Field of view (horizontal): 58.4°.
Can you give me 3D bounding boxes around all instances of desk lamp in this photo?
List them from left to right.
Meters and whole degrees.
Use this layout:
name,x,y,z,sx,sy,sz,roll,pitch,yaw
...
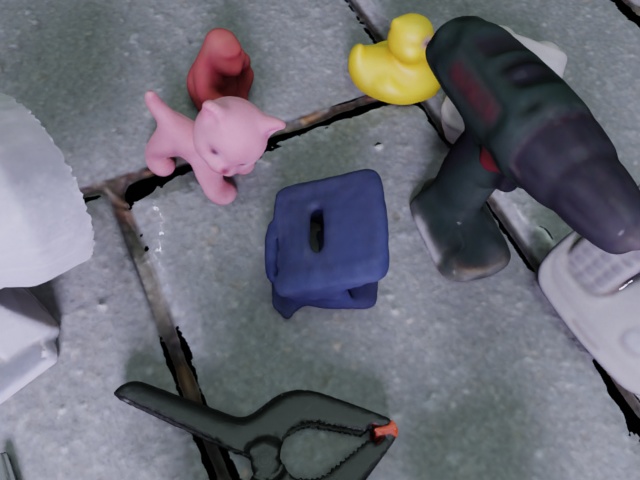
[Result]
name,x,y,z,sx,sy,sz,roll,pitch,yaw
desk lamp,-0.243,0.030,0.371,0.117,0.213,0.203,42,66,16

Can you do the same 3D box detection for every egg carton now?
name,x,y,z,sx,sy,sz,roll,pitch,yaw
egg carton,0.189,-0.151,0.590,0.107,0.069,0.150,23,63,7

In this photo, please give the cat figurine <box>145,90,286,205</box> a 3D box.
name,x,y,z,sx,sy,sz,roll,pitch,yaw
cat figurine,-0.097,-0.094,0.505,0.127,0.118,0.067,24,63,7

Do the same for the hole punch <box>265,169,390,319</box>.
name,x,y,z,sx,sy,sz,roll,pitch,yaw
hole punch,0.004,0.002,0.480,0.101,0.091,0.108,1,62,-5

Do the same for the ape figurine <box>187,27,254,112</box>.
name,x,y,z,sx,sy,sz,roll,pitch,yaw
ape figurine,-0.094,-0.163,0.556,0.076,0.092,0.078,33,64,12

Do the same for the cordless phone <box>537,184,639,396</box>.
name,x,y,z,sx,sy,sz,roll,pitch,yaw
cordless phone,0.266,0.027,0.438,0.094,0.185,0.147,-29,69,-19

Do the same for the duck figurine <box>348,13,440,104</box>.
name,x,y,z,sx,sy,sz,roll,pitch,yaw
duck figurine,0.083,-0.195,0.593,0.104,0.086,0.077,7,62,-2

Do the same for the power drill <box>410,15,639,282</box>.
name,x,y,z,sx,sy,sz,roll,pitch,yaw
power drill,0.141,-0.051,0.454,0.076,0.208,0.229,-16,65,-13
